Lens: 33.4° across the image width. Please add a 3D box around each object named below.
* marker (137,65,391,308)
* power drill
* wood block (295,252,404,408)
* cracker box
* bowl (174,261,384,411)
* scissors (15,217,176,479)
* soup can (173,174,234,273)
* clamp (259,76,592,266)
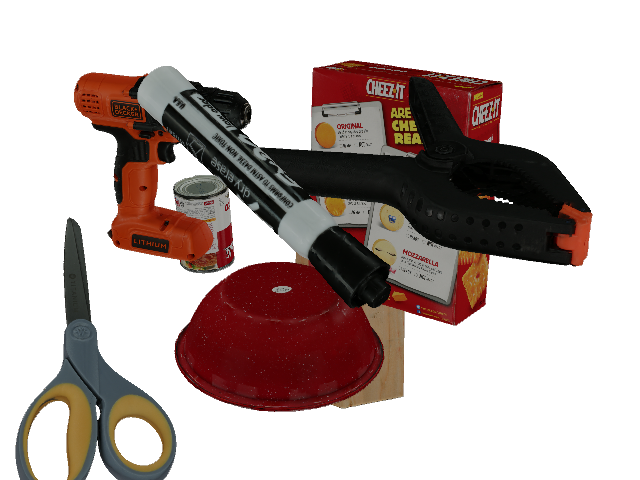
[{"bbox_3d":[-0.020,-0.019,0.368,0.121,0.020,0.020,43,21,24],"label":"marker"},{"bbox_3d":[-0.151,-0.074,1.068,0.185,0.188,0.057,11,31,20],"label":"power drill"},{"bbox_3d":[0.032,0.067,1.168,0.090,0.206,0.091,-5,9,-36],"label":"wood block"},{"bbox_3d":[0.074,-0.048,0.977,0.164,0.214,0.071,15,24,32],"label":"cracker box"},{"bbox_3d":[-0.030,0.061,0.811,0.162,0.055,0.162,2,27,-1],"label":"bowl"},{"bbox_3d":[-0.125,0.068,0.634,0.096,0.201,0.016,14,-45,-9],"label":"scissors"},{"bbox_3d":[-0.142,-0.021,1.297,0.068,0.102,0.068,-2,27,1],"label":"soup can"},{"bbox_3d":[0.060,-0.035,0.619,0.164,0.036,0.210,-23,37,-27],"label":"clamp"}]
